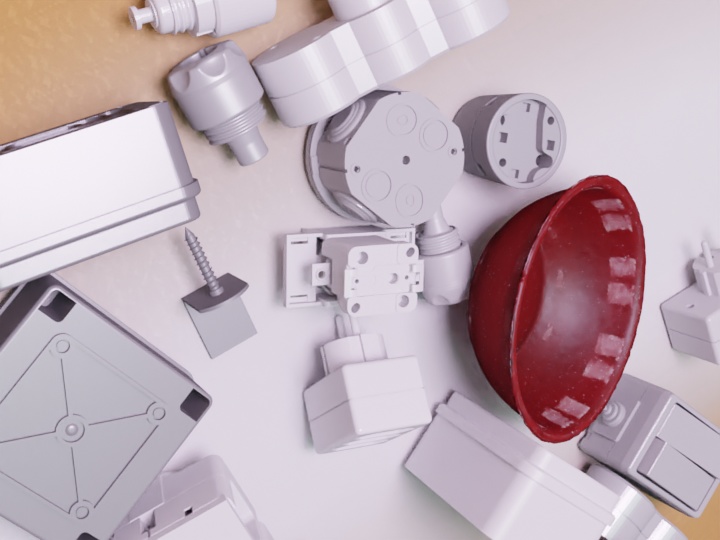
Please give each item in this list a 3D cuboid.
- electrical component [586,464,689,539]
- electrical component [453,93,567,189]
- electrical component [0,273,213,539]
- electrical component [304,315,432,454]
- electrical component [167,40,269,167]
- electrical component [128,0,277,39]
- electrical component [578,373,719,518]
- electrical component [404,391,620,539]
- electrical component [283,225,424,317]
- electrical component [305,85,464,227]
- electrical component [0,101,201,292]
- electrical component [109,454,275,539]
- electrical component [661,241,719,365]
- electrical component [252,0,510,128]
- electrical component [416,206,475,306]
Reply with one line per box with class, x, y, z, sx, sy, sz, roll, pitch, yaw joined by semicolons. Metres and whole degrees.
electrical component;0.184;0.201;0.739;0.138;0.052;0.073;44;80;-26
electrical component;0.086;-0.078;0.638;0.055;0.047;0.055;-5;103;-25
electrical component;-0.152;0.073;0.546;0.109;0.056;0.108;41;81;-27
electrical component;-0.001;0.060;0.618;0.047;0.066;0.076;-6;74;-26
electrical component;-0.070;-0.085;0.563;0.043;0.043;0.062;-35;115;-16
electrical component;-0.079;-0.138;0.548;0.078;0.040;0.040;-21;109;-21
electrical component;0.200;0.117;0.726;0.096;0.061;0.061;35;84;-27
electrical component;0.090;0.126;0.644;0.078;0.113;0.057;34;87;-28
electrical component;0.000;0.000;0.602;0.081;0.064;0.042;-5;101;-25
electrical component;0.014;-0.064;0.603;0.080;0.051;0.080;-5;103;-25
electrical component;-0.142;-0.037;0.517;0.113;0.078;0.057;-22;106;-21
electrical component;-0.080;0.188;0.595;0.089;0.061;0.150;-29;112;-3
electrical component;0.251;0.009;0.737;0.083;0.047;0.075;-29;112;-19
electrical component;0.005;-0.139;0.570;0.138;0.052;0.073;-28;112;-2
electrical component;0.048;-0.012;0.640;0.035;0.035;0.061;-20;107;-22
